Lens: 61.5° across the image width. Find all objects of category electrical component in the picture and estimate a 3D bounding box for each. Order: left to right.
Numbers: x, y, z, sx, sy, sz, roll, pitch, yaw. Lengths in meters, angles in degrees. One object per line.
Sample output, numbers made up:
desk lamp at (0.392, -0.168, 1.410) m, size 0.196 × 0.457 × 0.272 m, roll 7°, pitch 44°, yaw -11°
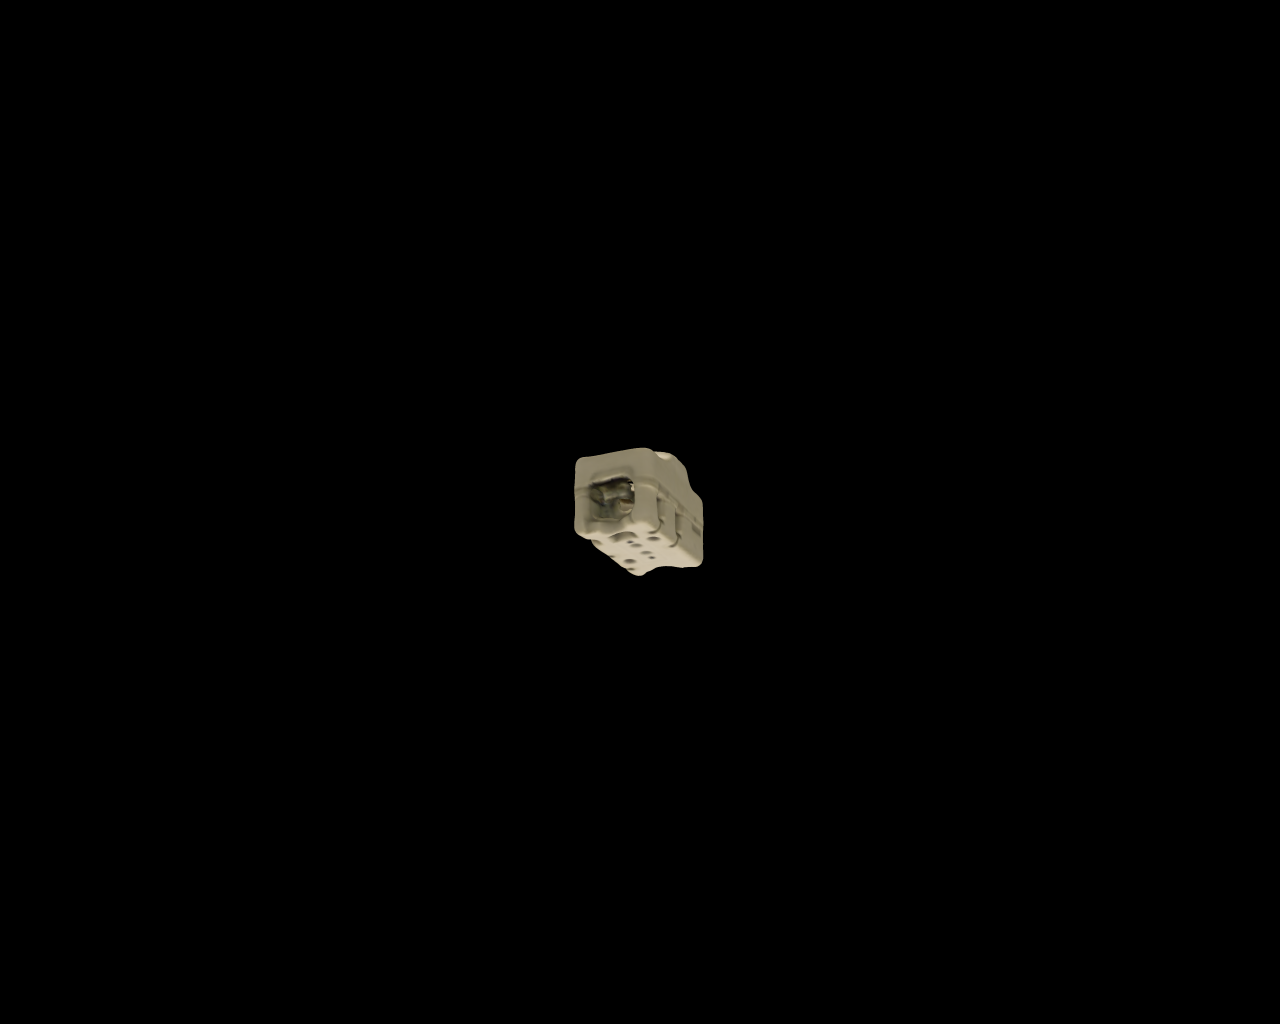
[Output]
electrical component at (0.001, -0.003, 0.650) m, size 0.050 × 0.056 × 0.089 m, roll -9°, pitch -24°, yaw 22°
